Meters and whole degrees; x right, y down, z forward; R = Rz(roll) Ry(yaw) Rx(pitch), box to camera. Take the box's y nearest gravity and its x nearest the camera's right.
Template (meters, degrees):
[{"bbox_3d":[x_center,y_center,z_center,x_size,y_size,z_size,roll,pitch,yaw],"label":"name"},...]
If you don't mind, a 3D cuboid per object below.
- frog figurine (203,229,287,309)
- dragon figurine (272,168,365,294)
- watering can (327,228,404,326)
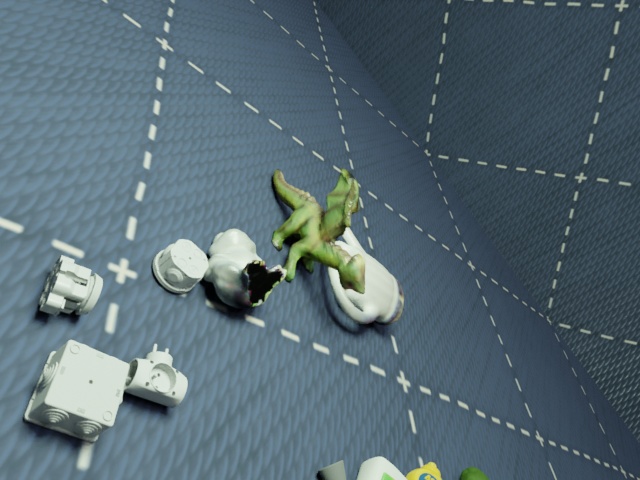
[{"bbox_3d":[-0.156,0.048,0.934,0.161,0.121,0.138,27,21,35],"label":"frog figurine"},{"bbox_3d":[0.003,-0.056,1.121,0.121,0.239,0.418,14,48,-44],"label":"dragon figurine"},{"bbox_3d":[0.100,0.069,1.252,0.222,0.102,0.356,37,32,-29],"label":"watering can"}]
